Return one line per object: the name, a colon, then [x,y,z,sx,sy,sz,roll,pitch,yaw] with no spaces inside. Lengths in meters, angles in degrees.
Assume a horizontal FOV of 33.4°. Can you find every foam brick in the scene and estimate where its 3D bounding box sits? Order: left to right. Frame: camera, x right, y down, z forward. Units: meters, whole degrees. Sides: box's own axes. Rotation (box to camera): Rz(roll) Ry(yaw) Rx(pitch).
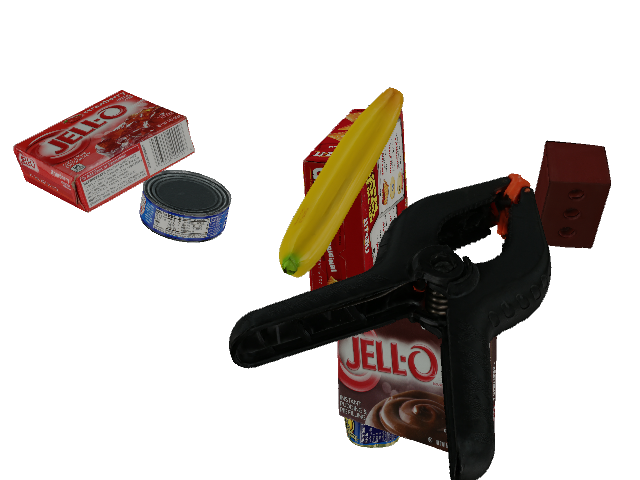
foam brick: [0.216,-0.039,0.925,0.053,0.078,0.051,4,45,3]

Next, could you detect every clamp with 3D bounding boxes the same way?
clamp: [0.058,0.031,0.469,0.120,0.039,0.171,37,55,24]

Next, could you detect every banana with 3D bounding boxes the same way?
banana: [0.014,-0.040,0.882,0.037,0.197,0.070,35,-26,-13]

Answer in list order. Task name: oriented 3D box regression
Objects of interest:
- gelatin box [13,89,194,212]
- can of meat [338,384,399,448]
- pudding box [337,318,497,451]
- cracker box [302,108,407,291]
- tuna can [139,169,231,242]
gelatin box: [-0.137,-0.059,0.678,0.089,0.030,0.073,-34,40,-31]
can of meat: [0.047,0.135,1.021,0.057,0.084,0.102,-3,36,-4]
pudding box: [0.063,0.084,0.714,0.114,0.090,0.039,11,20,39]
cracker box: [0.043,-0.044,1.196,0.072,0.164,0.213,2,22,17]
tuna can: [-0.131,-0.033,1.031,0.086,0.034,0.086,11,29,-6]
